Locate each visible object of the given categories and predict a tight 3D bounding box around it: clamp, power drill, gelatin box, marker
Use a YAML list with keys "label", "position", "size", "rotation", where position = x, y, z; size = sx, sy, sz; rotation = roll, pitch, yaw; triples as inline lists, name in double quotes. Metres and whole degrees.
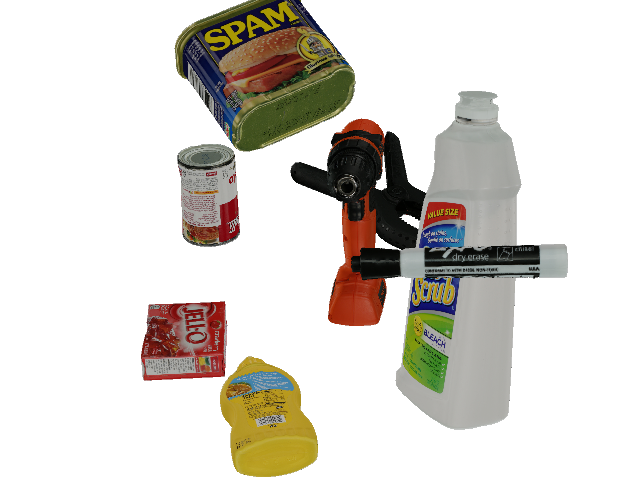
- label: "clamp"
  position: [0.074, -0.046, 1.257]
  size: [0.164, 0.036, 0.210]
  rotation: [-16, 52, -29]
- label: "power drill"
  position: [0.036, -0.015, 1.052]
  size: [0.057, 0.188, 0.184]
  rotation: [4, 20, 8]
- label: "gelatin box"
  position: [-0.123, 0.090, 0.973]
  size: [0.073, 0.030, 0.089]
  rotation: [-2, 29, -2]
- label: "marker"
  position: [0.078, 0.012, 0.605]
  size: [0.121, 0.020, 0.020]
  rotation: [-1, 0, 8]

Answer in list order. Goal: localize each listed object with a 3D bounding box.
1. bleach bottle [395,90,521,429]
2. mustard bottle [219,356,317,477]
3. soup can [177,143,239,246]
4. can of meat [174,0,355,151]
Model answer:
- label: "bleach bottle"
  position: [0.107, 0.011, 0.813]
  size: [0.068, 0.251, 0.103]
  rotation: [-7, 20, -23]
- label: "mustard bottle"
  position: [-0.068, 0.196, 1.256]
  size: [0.096, 0.058, 0.192]
  rotation: [-9, 29, -10]
- label: "soup can"
  position: [-0.130, -0.053, 1.238]
  size: [0.068, 0.102, 0.068]
  rotation: [-1, 29, 0]
- label: "can of meat"
  position: [-0.037, -0.119, 0.748]
  size: [0.102, 0.084, 0.057]
  rotation: [-26, -26, -18]
